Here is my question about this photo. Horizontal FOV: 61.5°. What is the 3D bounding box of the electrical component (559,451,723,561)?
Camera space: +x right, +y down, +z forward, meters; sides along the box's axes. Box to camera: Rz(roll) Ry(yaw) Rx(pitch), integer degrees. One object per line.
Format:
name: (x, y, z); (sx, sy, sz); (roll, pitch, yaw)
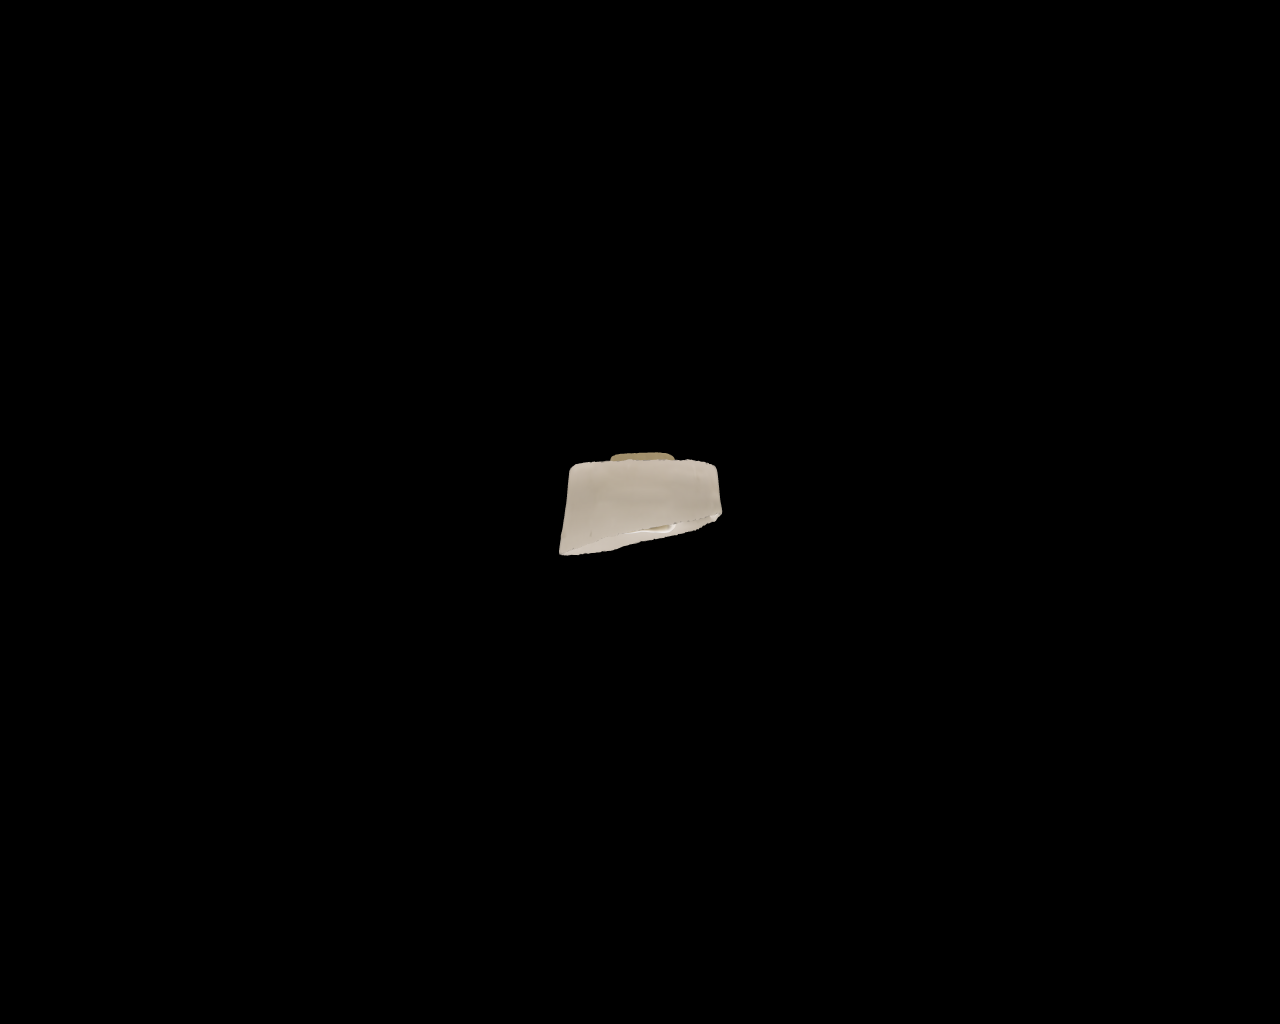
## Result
electrical component: (0.001, -0.003, 0.650); (0.099, 0.064, 0.099); (0, -5, 0)
